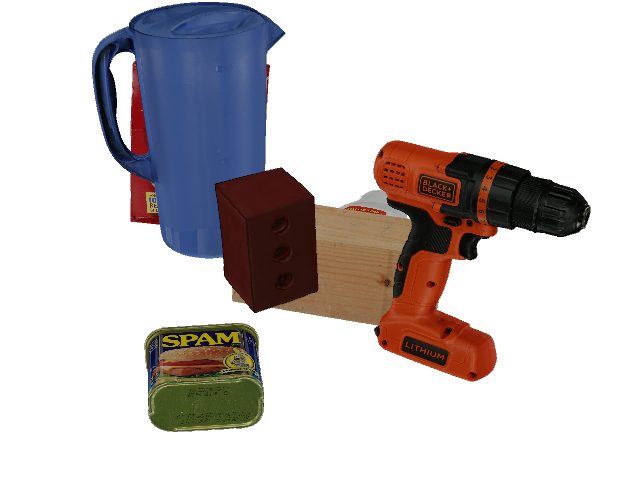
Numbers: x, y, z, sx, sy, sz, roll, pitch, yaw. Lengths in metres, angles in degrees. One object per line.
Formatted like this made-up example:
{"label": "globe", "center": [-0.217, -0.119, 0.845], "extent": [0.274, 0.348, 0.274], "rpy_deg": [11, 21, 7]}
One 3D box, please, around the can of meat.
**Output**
{"label": "can of meat", "center": [-0.100, 0.118, 0.920], "extent": [0.102, 0.057, 0.084], "rpy_deg": [-3, 27, -7]}

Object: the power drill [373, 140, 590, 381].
{"label": "power drill", "center": [0.123, 0.020, 0.896], "extent": [0.185, 0.188, 0.057], "rpy_deg": [19, 25, 29]}

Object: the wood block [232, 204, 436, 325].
{"label": "wood block", "center": [0.022, 0.023, 1.093], "extent": [0.206, 0.091, 0.090], "rpy_deg": [9, 22, 8]}

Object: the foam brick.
{"label": "foam brick", "center": [-0.036, -0.002, 0.730], "extent": [0.052, 0.078, 0.051], "rpy_deg": [-18, 34, -22]}

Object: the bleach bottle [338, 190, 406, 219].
{"label": "bleach bottle", "center": [0.028, -0.002, 1.329], "extent": [0.103, 0.068, 0.250], "rpy_deg": [16, 36, 28]}

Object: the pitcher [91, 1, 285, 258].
{"label": "pitcher", "center": [-0.125, -0.108, 1.067], "extent": [0.149, 0.243, 0.144], "rpy_deg": [13, 29, 26]}

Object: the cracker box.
{"label": "cracker box", "center": [-0.155, -0.122, 1.359], "extent": [0.164, 0.214, 0.072], "rpy_deg": [7, 23, 4]}
